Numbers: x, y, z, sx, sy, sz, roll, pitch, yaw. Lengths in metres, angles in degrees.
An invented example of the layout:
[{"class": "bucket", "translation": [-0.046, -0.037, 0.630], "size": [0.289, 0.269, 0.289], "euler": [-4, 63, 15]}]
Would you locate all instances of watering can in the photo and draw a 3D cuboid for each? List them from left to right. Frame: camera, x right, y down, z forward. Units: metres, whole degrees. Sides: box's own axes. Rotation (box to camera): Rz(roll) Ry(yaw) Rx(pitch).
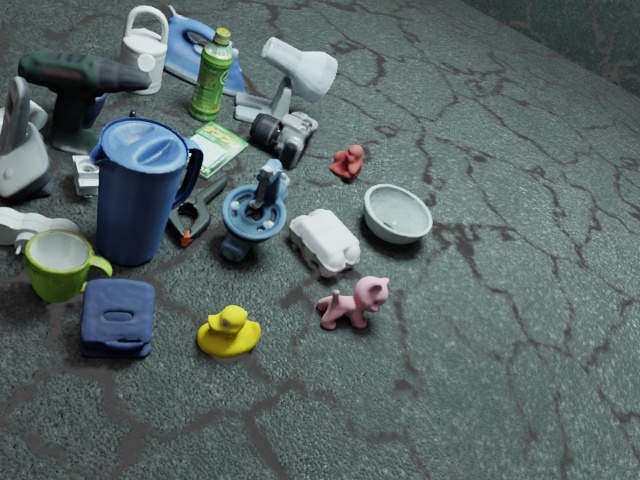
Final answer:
[{"class": "watering can", "translation": [-0.397, -0.434, 1.304], "size": [0.101, 0.194, 0.172], "euler": [-15, 57, -37]}]

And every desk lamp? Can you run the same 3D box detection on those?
[{"class": "desk lamp", "translation": [-0.084, -0.379, 1.398], "size": [0.204, 0.213, 0.118], "euler": [10, 45, -19]}]

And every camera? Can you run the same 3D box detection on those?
[{"class": "camera", "translation": [-0.087, -0.263, 1.366], "size": [0.137, 0.100, 0.143], "euler": [27, 42, -1]}]

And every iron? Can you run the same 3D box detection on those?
[{"class": "iron", "translation": [-0.287, -0.474, 1.441], "size": [0.258, 0.141, 0.119], "euler": [25, 42, -2]}]

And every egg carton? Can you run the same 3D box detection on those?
[{"class": "egg carton", "translation": [0.011, 0.004, 1.175], "size": [0.107, 0.069, 0.150], "euler": [-24, 62, -41]}]

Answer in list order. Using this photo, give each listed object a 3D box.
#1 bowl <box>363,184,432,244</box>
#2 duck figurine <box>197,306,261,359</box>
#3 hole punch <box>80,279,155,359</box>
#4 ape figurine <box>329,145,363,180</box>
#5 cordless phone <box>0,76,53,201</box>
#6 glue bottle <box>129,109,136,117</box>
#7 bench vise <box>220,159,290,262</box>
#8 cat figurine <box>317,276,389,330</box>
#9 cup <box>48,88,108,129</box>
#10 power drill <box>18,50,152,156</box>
[{"class": "bowl", "translation": [0.165, -0.046, 1.301], "size": [0.168, 0.074, 0.167], "euler": [15, 43, -14]}, {"class": "duck figurine", "translation": [-0.144, 0.143, 0.944], "size": [0.105, 0.086, 0.077], "euler": [2, 48, -26]}, {"class": "hole punch", "translation": [-0.308, 0.121, 0.877], "size": [0.109, 0.091, 0.101], "euler": [5, 46, -23]}, {"class": "ape figurine", "translation": [0.074, -0.193, 1.386], "size": [0.076, 0.092, 0.077], "euler": [5, 46, -23]}, {"class": "cordless phone", "translation": [-0.518, -0.173, 0.989], "size": [0.094, 0.185, 0.147], "euler": [-14, 56, -37]}, {"class": "glue bottle", "translation": [-0.361, -0.175, 1.081], "size": [0.037, 0.173, 0.078], "euler": [22, 42, -6]}, {"class": "bench vise", "translation": [-0.114, -0.089, 1.089], "size": [0.121, 0.219, 0.207], "euler": [18, 43, -10]}, {"class": "cat figurine", "translation": [0.071, 0.108, 1.067], "size": [0.128, 0.117, 0.067], "euler": [1, 48, -27]}, {"class": "cup", "translation": [-0.500, -0.281, 1.172], "size": [0.118, 0.095, 0.091], "euler": [13, 44, -15]}, {"class": "power drill", "translation": [-0.450, -0.264, 1.097], "size": [0.230, 0.208, 0.075], "euler": [14, 43, -15]}]
